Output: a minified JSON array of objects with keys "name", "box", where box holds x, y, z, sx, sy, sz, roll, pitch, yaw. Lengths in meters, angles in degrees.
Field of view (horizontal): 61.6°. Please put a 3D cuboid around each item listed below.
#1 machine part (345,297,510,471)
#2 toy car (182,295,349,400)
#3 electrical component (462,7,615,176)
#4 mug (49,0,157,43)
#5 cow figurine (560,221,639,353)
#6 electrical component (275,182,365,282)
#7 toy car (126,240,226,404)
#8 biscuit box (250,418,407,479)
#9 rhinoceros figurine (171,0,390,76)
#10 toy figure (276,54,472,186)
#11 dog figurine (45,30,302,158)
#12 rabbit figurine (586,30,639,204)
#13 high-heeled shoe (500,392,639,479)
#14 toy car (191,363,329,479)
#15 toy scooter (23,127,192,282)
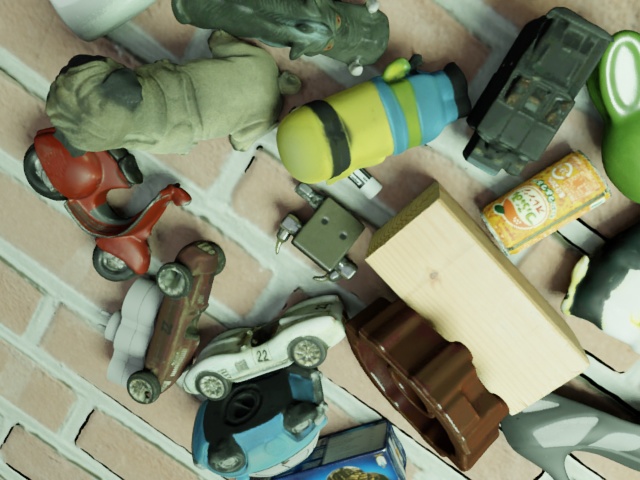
[{"name":"machine part","box":[0.098,0.135,0.518,0.056,0.179,0.179,-38,97,-15]},{"name":"toy car","box":[-0.062,0.117,0.591,0.202,0.073,0.056,-22,104,15]},{"name":"electrical component","box":[0.173,-0.119,0.458,0.058,0.115,0.134,30,107,3]},{"name":"mug","box":[-0.201,-0.260,0.511,0.107,0.081,0.109,-21,95,3]},{"name":"cow figurine","box":[0.303,0.015,0.501,0.098,0.068,0.167,28,108,8]},{"name":"electrical component","box":[0.000,-0.001,0.563,0.102,0.045,0.078,33,81,-3]},{"name":"toy car","box":[-0.154,0.094,0.593,0.053,0.089,0.202,22,107,7]},{"name":"biscuit box","box":[-0.002,0.277,0.633,0.203,0.059,0.062,-23,101,16]},{"name":"rhinoceros figurine","box":[-0.031,-0.201,0.468,0.190,0.112,0.073,10,112,-18]},{"name":"toy figure","box":[0.047,-0.110,0.489,0.180,0.089,0.082,-18,85,3]},{"name":"dog figurine","box":[-0.116,-0.124,0.470,0.172,0.190,0.121,-20,101,13]},{"name":"rabbit figurine","box":[0.294,-0.115,0.433,0.159,0.121,0.170,39,106,4]},{"name":"high-heeled shoe","box":[0.317,0.177,0.557,0.249,0.086,0.145,-23,70,-1]},{"name":"toy car","box":[-0.058,0.212,0.612,0.162,0.109,0.102,-24,124,5]},{"name":"toy scooter","box":[-0.215,-0.053,0.570,0.135,0.075,0.183,-26,103,17]}]
